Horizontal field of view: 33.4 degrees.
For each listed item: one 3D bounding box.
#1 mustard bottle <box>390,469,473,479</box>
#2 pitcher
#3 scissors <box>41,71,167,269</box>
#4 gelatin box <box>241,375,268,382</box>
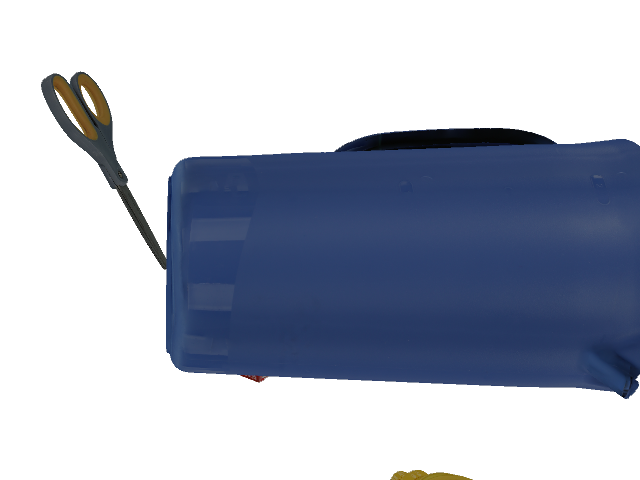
[{"bbox_3d":[0.123,0.248,0.909,0.096,0.058,0.192,-18,27,-28],"label":"mustard bottle"},{"bbox_3d":[0.043,0.005,0.555,0.242,0.145,0.149,1,0,-7],"label":"pitcher"},{"bbox_3d":[-0.189,-0.074,0.988,0.016,0.201,0.096,-23,28,19],"label":"scissors"},{"bbox_3d":[-0.077,0.072,0.913,0.089,0.073,0.030,16,22,31],"label":"gelatin box"}]
